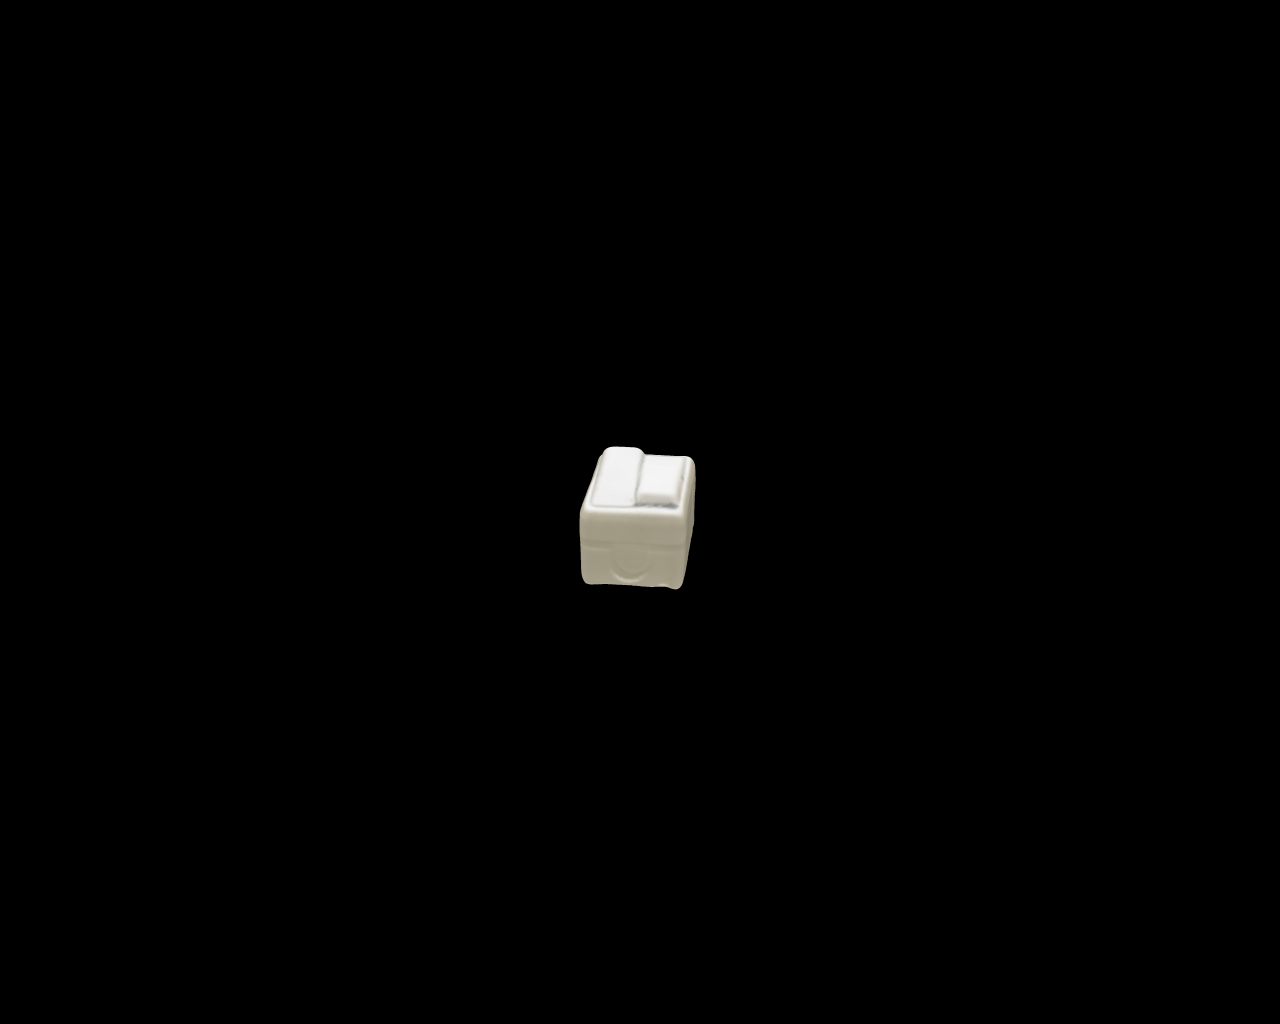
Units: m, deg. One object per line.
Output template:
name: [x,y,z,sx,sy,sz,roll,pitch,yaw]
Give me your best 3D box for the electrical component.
electrical component: [0.001,-0.003,0.650,0.062,0.061,0.096,4,30,7]
